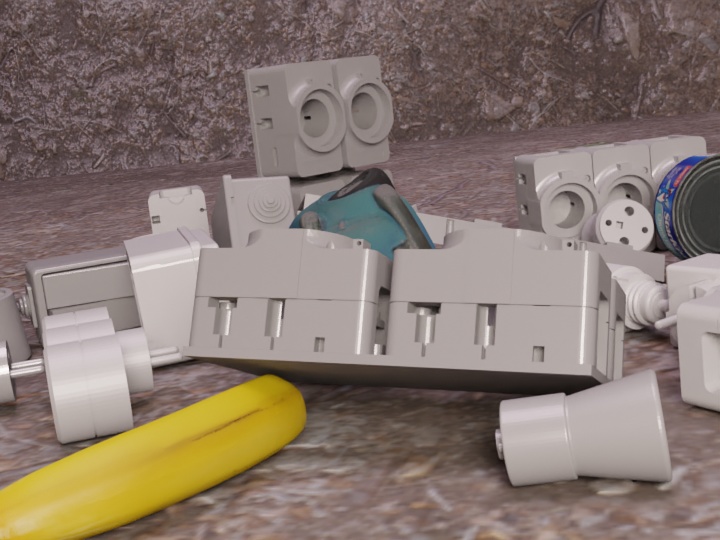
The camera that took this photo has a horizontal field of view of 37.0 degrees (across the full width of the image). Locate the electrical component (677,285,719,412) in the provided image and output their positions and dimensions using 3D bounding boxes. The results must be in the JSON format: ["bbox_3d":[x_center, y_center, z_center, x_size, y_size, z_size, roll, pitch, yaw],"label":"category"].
[{"bbox_3d":[0.195,0.033,0.504,0.089,0.050,0.056,-12,11,-30],"label":"electrical component"}]

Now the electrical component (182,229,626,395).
[{"bbox_3d":[0.026,0.022,0.514,0.186,0.060,0.105,1,-12,21],"label":"electrical component"}]

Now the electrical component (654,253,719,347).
[{"bbox_3d":[0.191,0.023,0.576,0.077,0.047,0.066,-14,12,-34],"label":"electrical component"}]

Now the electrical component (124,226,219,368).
[{"bbox_3d":[-0.125,0.016,0.739,0.057,0.078,0.113,-12,11,-13],"label":"electrical component"}]

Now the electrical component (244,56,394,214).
[{"bbox_3d":[-0.025,-0.081,0.903,0.105,0.186,0.060,-16,13,-41],"label":"electrical component"}]

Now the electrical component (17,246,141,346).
[{"bbox_3d":[-0.210,0.022,0.808,0.096,0.061,0.061,-11,11,-21],"label":"electrical component"}]

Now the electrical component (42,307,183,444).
[{"bbox_3d":[-0.138,0.053,0.609,0.074,0.052,0.138,-10,10,-16],"label":"electrical component"}]

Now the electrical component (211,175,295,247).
[{"bbox_3d":[-0.074,-0.013,0.771,0.048,0.099,0.099,-5,-17,-15],"label":"electrical component"}]

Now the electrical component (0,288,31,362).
[{"bbox_3d":[-0.293,0.040,0.758,0.108,0.060,0.108,-7,10,1],"label":"electrical component"}]

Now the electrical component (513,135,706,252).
[{"bbox_3d":[0.213,-0.059,0.902,0.150,0.089,0.062,-8,10,-9],"label":"electrical component"}]

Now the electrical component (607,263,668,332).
[{"bbox_3d":[0.160,0.018,0.645,0.040,0.040,0.078,-12,12,-28],"label":"electrical component"}]

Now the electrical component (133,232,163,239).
[{"bbox_3d":[-0.168,-0.001,0.922,0.078,0.057,0.058,-9,10,-11],"label":"electrical component"}]

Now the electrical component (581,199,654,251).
[{"bbox_3d":[0.199,-0.029,0.829,0.045,0.045,0.055,-7,-8,-2],"label":"electrical component"}]

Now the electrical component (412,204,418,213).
[{"bbox_3d":[0.022,-0.015,0.852,0.081,0.063,0.042,4,26,46],"label":"electrical component"}]

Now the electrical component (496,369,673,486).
[{"bbox_3d":[0.087,0.065,0.427,0.065,0.044,0.044,-9,9,13],"label":"electrical component"}]

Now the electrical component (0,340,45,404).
[{"bbox_3d":[-0.226,0.063,0.632,0.079,0.044,0.077,-9,10,-14],"label":"electrical component"}]

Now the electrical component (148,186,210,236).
[{"bbox_3d":[-0.162,-0.029,0.979,0.050,0.089,0.056,-8,10,-9],"label":"electrical component"}]
